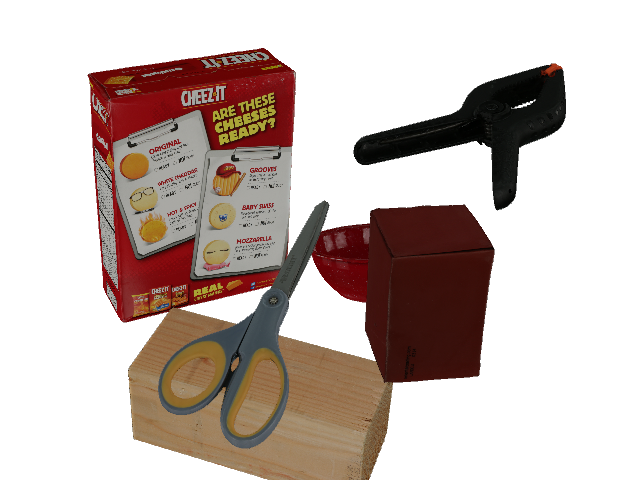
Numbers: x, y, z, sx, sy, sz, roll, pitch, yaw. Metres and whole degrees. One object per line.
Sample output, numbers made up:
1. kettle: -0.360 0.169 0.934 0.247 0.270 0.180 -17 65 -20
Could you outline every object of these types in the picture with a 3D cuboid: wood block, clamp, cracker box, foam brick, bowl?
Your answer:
1. wood block: -0.050 0.139 0.915 0.206 0.090 0.090 14 39 14
2. clamp: 0.156 -0.096 0.933 0.209 0.036 0.165 -31 39 -27
3. cracker box: -0.111 -0.049 0.931 0.164 0.214 0.072 -13 34 -25
4. foam brick: 0.054 0.027 0.547 0.053 0.078 0.051 -3 31 -9
5. bowl: 0.064 0.025 1.087 0.162 0.055 0.162 -3 13 1

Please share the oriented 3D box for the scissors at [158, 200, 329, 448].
1. scissors: -0.052 0.050 0.735 0.096 0.201 0.016 2 -38 8
